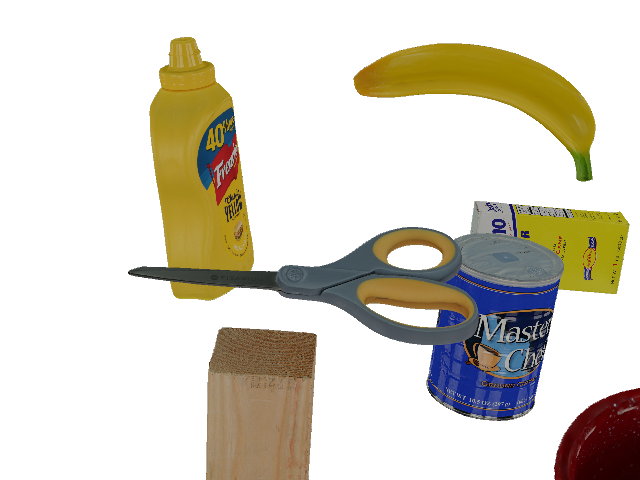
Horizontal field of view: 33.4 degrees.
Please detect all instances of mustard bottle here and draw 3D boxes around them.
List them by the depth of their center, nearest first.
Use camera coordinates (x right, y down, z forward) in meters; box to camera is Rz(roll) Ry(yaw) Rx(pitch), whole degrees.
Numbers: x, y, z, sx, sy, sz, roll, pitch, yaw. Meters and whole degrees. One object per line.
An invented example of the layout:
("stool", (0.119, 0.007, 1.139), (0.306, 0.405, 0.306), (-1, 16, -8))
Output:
("mustard bottle", (-0.092, -0.058, 0.811), (0.058, 0.191, 0.096), (2, 24, 19))

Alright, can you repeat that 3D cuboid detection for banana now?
("banana", (0.125, -0.108, 0.787), (0.197, 0.069, 0.037), (20, -3, -7))

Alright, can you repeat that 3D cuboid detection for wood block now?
("wood block", (-0.054, 0.191, 0.959), (0.090, 0.206, 0.091), (4, 21, 1))

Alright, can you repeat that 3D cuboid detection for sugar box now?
("sugar box", (0.265, 0.009, 1.257), (0.176, 0.093, 0.048), (3, 21, 0))

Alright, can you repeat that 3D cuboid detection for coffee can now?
("coffee can", (0.157, 0.077, 0.971), (0.103, 0.140, 0.103), (6, 23, -3))

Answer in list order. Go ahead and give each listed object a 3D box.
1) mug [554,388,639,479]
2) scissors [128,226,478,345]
("mug", (0.135, 0.112, 0.366), (0.117, 0.081, 0.093), (5, 37, 8))
("scissors", (-0.002, 0.013, 0.632), (0.202, 0.016, 0.096), (14, 43, 12))
